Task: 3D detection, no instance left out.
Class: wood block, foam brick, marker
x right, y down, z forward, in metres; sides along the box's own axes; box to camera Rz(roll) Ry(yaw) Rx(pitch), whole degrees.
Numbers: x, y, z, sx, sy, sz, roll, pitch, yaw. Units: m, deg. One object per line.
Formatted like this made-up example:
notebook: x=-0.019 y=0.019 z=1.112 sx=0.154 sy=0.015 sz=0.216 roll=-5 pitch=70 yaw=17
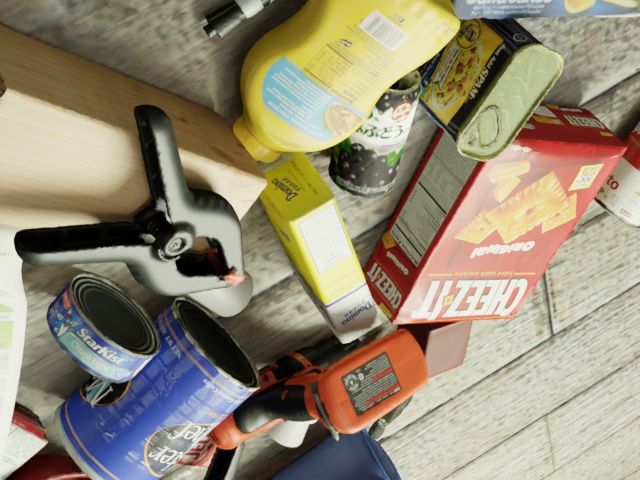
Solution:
wood block: x=-0.149 y=-0.057 z=0.696 sx=0.205 sy=0.090 sz=0.091 roll=17 pitch=118 yaw=-46
foam brick: x=0.114 y=0.091 z=1.067 sx=0.051 sy=0.053 sz=0.078 roll=-18 pitch=139 yaw=-21
marker: x=-0.028 y=-0.175 z=0.722 sx=0.121 sy=0.020 sz=0.020 roll=-36 pitch=141 yaw=-1

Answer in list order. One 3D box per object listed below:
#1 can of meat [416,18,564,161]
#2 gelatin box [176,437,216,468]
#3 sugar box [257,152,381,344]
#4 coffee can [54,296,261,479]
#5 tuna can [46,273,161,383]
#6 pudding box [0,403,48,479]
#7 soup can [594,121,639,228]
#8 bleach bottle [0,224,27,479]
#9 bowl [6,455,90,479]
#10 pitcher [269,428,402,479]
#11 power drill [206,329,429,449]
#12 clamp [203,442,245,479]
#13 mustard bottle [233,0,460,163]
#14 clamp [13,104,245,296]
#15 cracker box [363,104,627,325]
can of meat: x=0.125 y=-0.127 z=0.831 sx=0.057 sy=0.084 sz=0.102 roll=10 pitch=122 yaw=-42
gelatin box: x=-0.106 y=0.175 z=1.007 sx=0.073 sy=0.030 sz=0.089 roll=21 pitch=115 yaw=-46
sugar box: x=-0.006 y=0.001 z=0.857 sx=0.048 sy=0.093 sz=0.176 roll=-29 pitch=140 yaw=-8
coffee can: x=-0.134 y=0.130 z=0.884 sx=0.140 sy=0.103 sz=0.102 roll=-43 pitch=141 yaw=8
tuna can: x=-0.164 y=0.067 z=0.812 sx=0.034 sy=0.086 sz=0.086 roll=-46 pitch=140 yaw=14
pudding box: x=-0.292 y=0.171 z=0.860 sx=0.113 sy=0.039 sz=0.090 roll=-41 pitch=139 yaw=2
soup can: x=0.320 y=-0.071 z=1.044 sx=0.068 sy=0.068 sz=0.102 roll=11 pitch=122 yaw=-43
bleach bottle: x=-0.247 y=0.071 z=0.747 sx=0.102 sy=0.068 sz=0.251 roll=2 pitch=113 yaw=-48
bowl: x=-0.251 y=0.242 z=0.947 sx=0.162 sy=0.055 sz=0.162 roll=-20 pitch=139 yaw=-19
pitcher: x=-0.023 y=0.305 z=1.115 sx=0.243 sy=0.145 sz=0.149 roll=-33 pitch=142 yaw=1
power drill: x=0.008 y=0.123 z=0.932 sx=0.184 sy=0.057 sz=0.188 roll=-29 pitch=-176 yaw=-35
clamp: x=-0.134 y=0.291 z=0.994 sx=0.164 sy=0.036 sz=0.210 roll=-22 pitch=125 yaw=-34
mustard bottle: x=0.000 y=-0.118 z=0.754 sx=0.096 sy=0.058 sz=0.192 roll=30 pitch=120 yaw=-31
clamp: x=-0.110 y=-0.002 z=0.676 sx=0.120 sy=0.039 sz=0.171 roll=-35 pitch=142 yaw=2
cracker box: x=0.155 y=-0.021 z=0.969 sx=0.163 sy=0.072 sz=0.214 roll=1 pitch=129 yaw=-36
